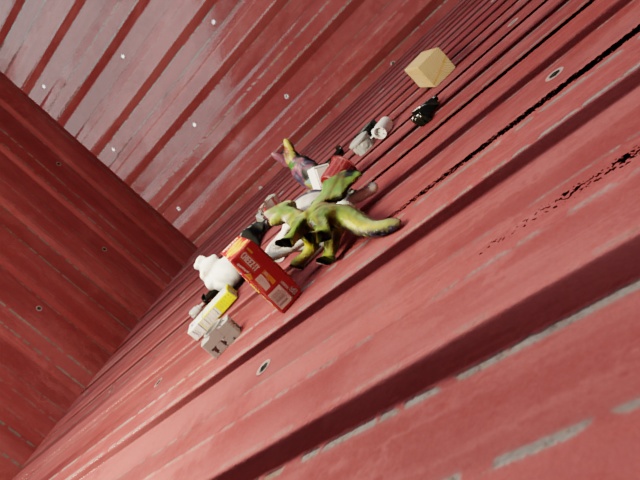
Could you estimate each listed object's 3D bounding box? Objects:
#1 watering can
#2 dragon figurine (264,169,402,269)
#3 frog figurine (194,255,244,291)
[{"bbox_3d":[0.004,-0.065,1.300,0.345,0.103,0.228,-33,18,17],"label":"watering can"},{"bbox_3d":[0.024,-0.070,1.119,0.407,0.248,0.120,-13,-45,37],"label":"dragon figurine"},{"bbox_3d":[-0.328,0.099,1.691,0.158,0.138,0.123,43,-8,-13],"label":"frog figurine"}]
